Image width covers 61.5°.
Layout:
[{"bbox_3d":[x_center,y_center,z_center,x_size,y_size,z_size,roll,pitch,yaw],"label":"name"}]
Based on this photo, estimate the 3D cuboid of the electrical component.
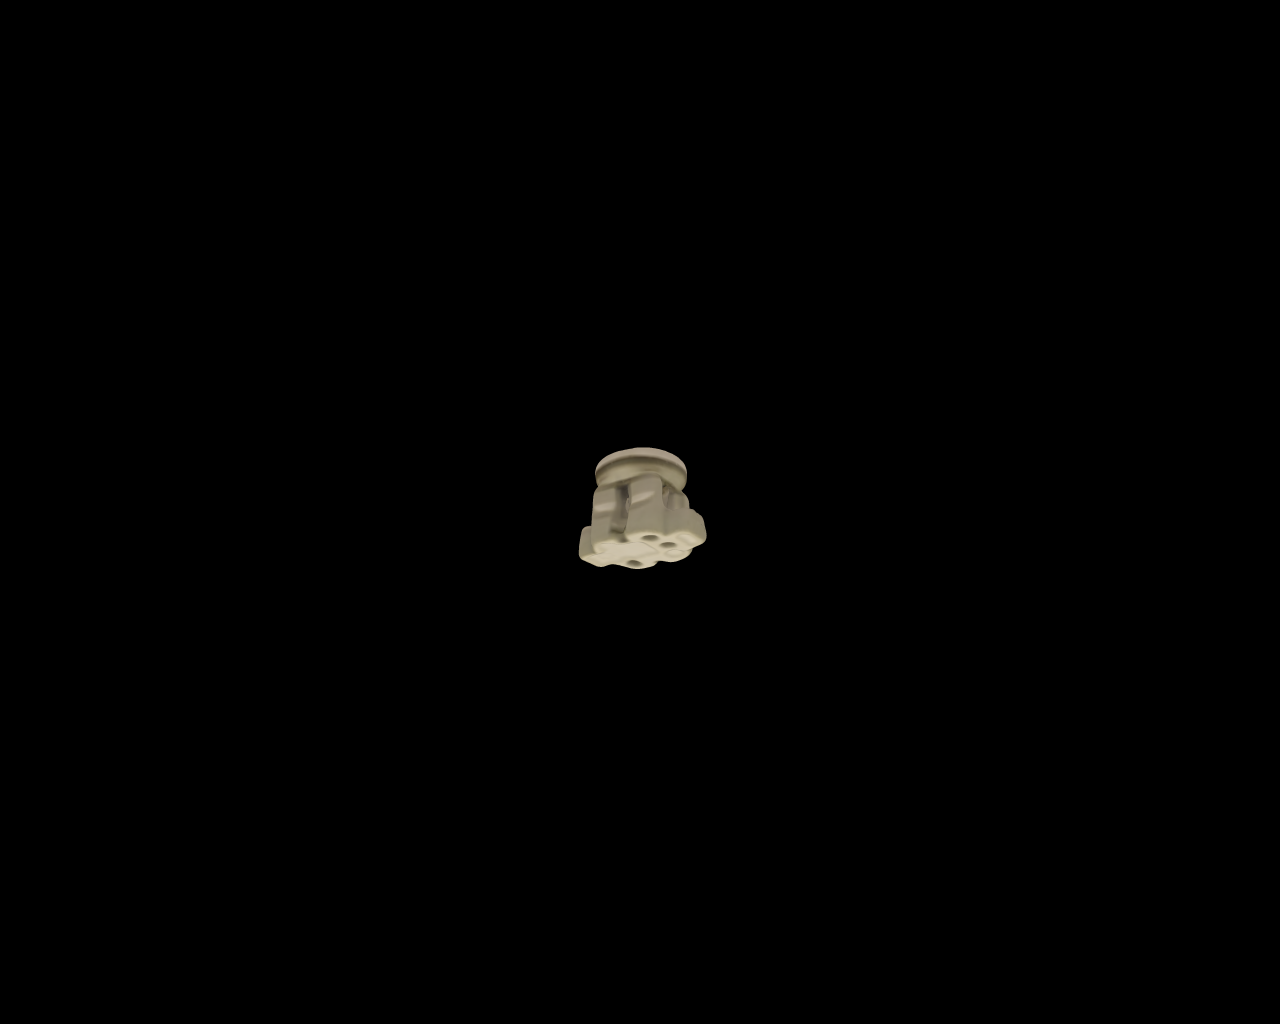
[{"bbox_3d":[0.001,-0.003,0.650,0.078,0.057,0.058,-14,-27,29],"label":"electrical component"}]
